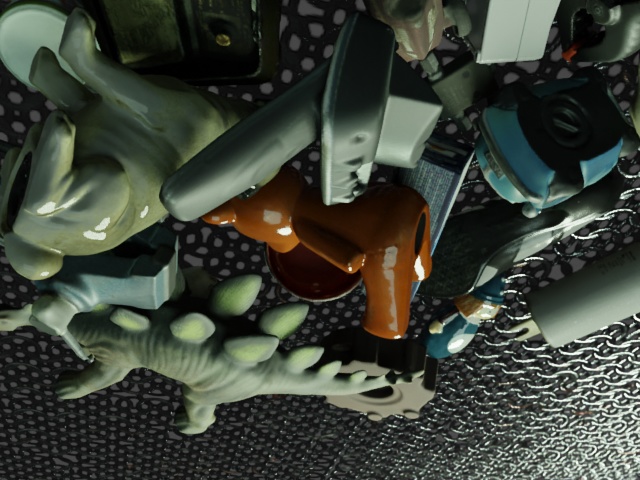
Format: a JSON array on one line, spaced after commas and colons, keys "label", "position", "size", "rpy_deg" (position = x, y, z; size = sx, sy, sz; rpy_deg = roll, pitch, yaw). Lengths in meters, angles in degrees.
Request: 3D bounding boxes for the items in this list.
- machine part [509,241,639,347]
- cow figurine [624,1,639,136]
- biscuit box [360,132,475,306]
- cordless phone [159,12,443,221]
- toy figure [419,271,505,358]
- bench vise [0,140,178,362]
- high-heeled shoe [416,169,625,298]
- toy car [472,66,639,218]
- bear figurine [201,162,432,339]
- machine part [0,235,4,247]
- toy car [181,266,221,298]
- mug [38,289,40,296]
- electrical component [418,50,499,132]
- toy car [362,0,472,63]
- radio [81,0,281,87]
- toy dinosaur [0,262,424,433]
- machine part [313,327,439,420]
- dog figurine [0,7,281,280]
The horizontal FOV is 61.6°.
[{"label": "machine part", "position": [0.349, 0.065, 0.663], "size": [0.243, 0.079, 0.079], "rpy_deg": [-32, 127, 24]}, {"label": "cow figurine", "position": [0.303, -0.155, 0.442], "size": [0.086, 0.127, 0.194], "rpy_deg": [-19, 145, 13]}, {"label": "biscuit box", "position": [0.097, -0.013, 0.569], "size": [0.063, 0.059, 0.202], "rpy_deg": [25, 133, 14]}, {"label": "cordless phone", "position": [-0.017, -0.057, 0.382], "size": [0.184, 0.089, 0.146], "rpy_deg": [-35, 169, -8]}, {"label": "toy figure", "position": [0.189, 0.095, 0.694], "size": [0.058, 0.064, 0.154], "rpy_deg": [46, 127, 14]}, {"label": "bench vise", "position": [-0.222, -0.037, 0.453], "size": [0.241, 0.223, 0.128], "rpy_deg": [21, 157, -2]}, {"label": "high-heeled shoe", "position": [0.214, -0.008, 0.613], "size": [0.145, 0.086, 0.249], "rpy_deg": [-17, 167, -37]}, {"label": "toy car", "position": [0.203, -0.087, 0.496], "size": [0.162, 0.109, 0.103], "rpy_deg": [-26, 173, -24]}, {"label": "bear figurine", "position": [-0.001, -0.005, 0.502], "size": [0.196, 0.120, 0.131], "rpy_deg": [8, 129, 21]}, {"label": "machine part", "position": [-0.306, -0.035, 0.546], "size": [0.139, 0.039, 0.084], "rpy_deg": [-34, 121, 26]}, {"label": "toy car", "position": [-0.205, 0.092, 0.660], "size": [0.202, 0.056, 0.073], "rpy_deg": [-23, 137, 18]}, {"label": "mug", "position": [-0.235, 0.022, 0.583], "size": [0.107, 0.081, 0.109], "rpy_deg": [16, 127, -34]}, {"label": "electrical component", "position": [0.130, -0.143, 0.491], "size": [0.063, 0.021, 0.094], "rpy_deg": [-30, 127, 21]}, {"label": "toy car", "position": [0.056, -0.173, 0.371], "size": [0.089, 0.053, 0.202], "rpy_deg": [-27, 160, 11]}, {"label": "radio", "position": [-0.088, -0.195, 0.338], "size": [0.131, 0.073, 0.229], "rpy_deg": [0, 157, -6]}, {"label": "toy dinosaur", "position": [-0.111, 0.125, 0.588], "size": [0.471, 0.105, 0.198], "rpy_deg": [18, 133, -25]}, {"label": "machine part", "position": [0.072, 0.187, 0.740], "size": [0.179, 0.056, 0.179], "rpy_deg": [9, 141, 7]}, {"label": "dog figurine", "position": [-0.108, -0.044, 0.385], "size": [0.190, 0.121, 0.172], "rpy_deg": [19, 85, -39]}]
